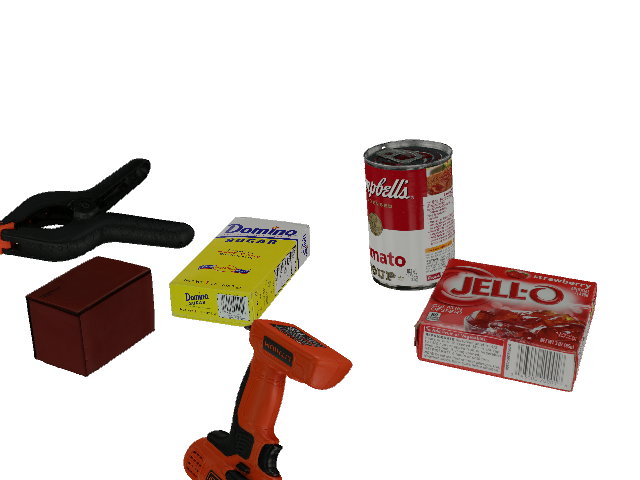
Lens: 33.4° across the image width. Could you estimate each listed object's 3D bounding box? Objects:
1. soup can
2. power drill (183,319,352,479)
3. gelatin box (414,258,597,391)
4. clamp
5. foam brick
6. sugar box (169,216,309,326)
[{"bbox_3d":[0.070,-0.020,0.829,0.068,0.102,0.068,-4,21,1],"label":"soup can"},{"bbox_3d":[-0.040,0.180,0.978,0.057,0.188,0.185,14,11,-47],"label":"power drill"},{"bbox_3d":[0.105,0.045,0.602,0.089,0.030,0.073,11,32,18],"label":"gelatin box"},{"bbox_3d":[-0.211,-0.027,0.970,0.171,0.039,0.120,-7,37,-21],"label":"clamp"},{"bbox_3d":[-0.164,0.052,0.767,0.053,0.051,0.078,13,29,30],"label":"foam brick"},{"bbox_3d":[-0.082,0.029,1.141,0.093,0.048,0.176,7,29,17],"label":"sugar box"}]
